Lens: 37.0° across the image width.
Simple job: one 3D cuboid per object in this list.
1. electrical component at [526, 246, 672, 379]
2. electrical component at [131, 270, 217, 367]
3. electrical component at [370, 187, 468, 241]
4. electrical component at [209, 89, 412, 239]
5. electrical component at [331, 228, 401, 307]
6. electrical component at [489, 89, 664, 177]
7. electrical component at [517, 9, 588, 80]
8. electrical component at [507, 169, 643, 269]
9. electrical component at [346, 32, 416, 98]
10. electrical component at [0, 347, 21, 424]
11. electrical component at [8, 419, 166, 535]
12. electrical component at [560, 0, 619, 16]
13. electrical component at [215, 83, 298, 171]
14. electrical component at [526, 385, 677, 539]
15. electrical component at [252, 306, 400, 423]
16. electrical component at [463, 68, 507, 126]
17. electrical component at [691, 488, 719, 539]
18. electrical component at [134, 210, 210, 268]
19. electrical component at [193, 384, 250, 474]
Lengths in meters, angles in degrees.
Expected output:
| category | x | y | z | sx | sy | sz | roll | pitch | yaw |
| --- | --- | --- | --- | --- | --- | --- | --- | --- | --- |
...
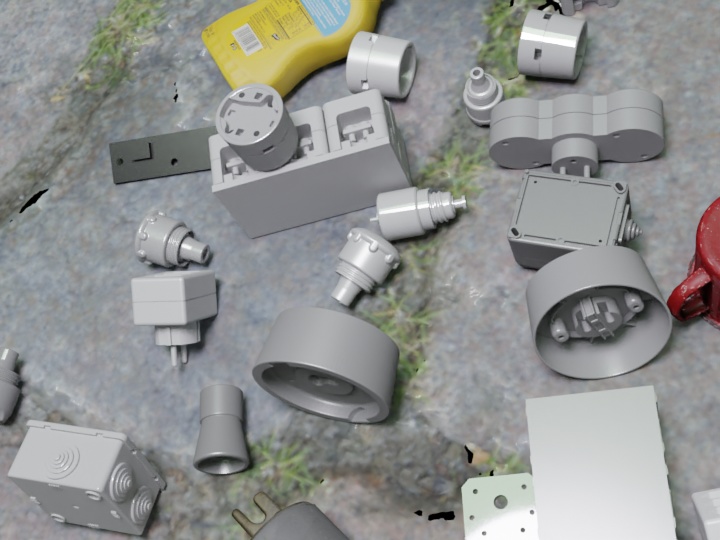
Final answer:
| category | x | y | z | sx | sy | sz | roll | pitch | yaw |
| --- | --- | --- | --- | --- | --- | --- | --- | --- | --- |
| electrical component | 0.171 | 0.030 | 0.781 | 0.099 | 0.099 | 0.064 | -17 | 56 | 9 |
| electrical component | -0.153 | 0.041 | 0.895 | 0.047 | 0.066 | 0.076 | -2 | 94 | 16 |
| electrical component | 0.049 | -0.049 | 0.884 | 0.078 | 0.040 | 0.040 | -10 | 64 | 12 |
| electrical component | -0.041 | -0.090 | 0.902 | 0.150 | 0.089 | 0.061 | -14 | 63 | 10 |
| electrical component | 0.000 | 0.000 | 0.876 | 0.048 | 0.048 | 0.062 | 31 | 85 | 27 |
| electrical component | 0.172 | -0.097 | 0.861 | 0.138 | 0.052 | 0.073 | -2 | 65 | 16 |
| electrical component | 0.163 | -0.188 | 0.906 | 0.047 | 0.055 | 0.055 | 13 | 71 | 18 |
| electrical component | 0.169 | -0.032 | 0.828 | 0.096 | 0.061 | 0.061 | 10 | 69 | 21 |
| electrical component | 0.020 | -0.179 | 0.946 | 0.047 | 0.055 | 0.055 | 12 | 70 | 18 |
| electrical component | -0.314 | 0.098 | 0.926 | 0.043 | 0.043 | 0.062 | 8 | 68 | 20 |
| electrical component | -0.212 | 0.163 | 0.835 | 0.100 | 0.099 | 0.048 | 5 | 55 | 19 |
| electrical component | 0.193 | -0.278 | 0.936 | 0.050 | 0.055 | 0.089 | -9 | 64 | 13 |
| electrical component | -0.079 | -0.110 | 0.843 | 0.055 | 0.047 | 0.055 | -7 | 65 | 14 |
| electrical component | 0.168 | 0.164 | 0.738 | 0.089 | 0.061 | 0.150 | -8 | 64 | 13 |
| electrical component | -0.022 | 0.067 | 0.818 | 0.108 | 0.108 | 0.060 | 8 | 63 | 20 |
| electrical component | 0.103 | -0.148 | 0.901 | 0.035 | 0.061 | 0.035 | -7 | 65 | 14 |
| electrical component | 0.253 | 0.187 | 0.704 | 0.047 | 0.066 | 0.076 | -14 | 92 | 11 |
| electrical component | -0.161 | -0.022 | 0.936 | 0.062 | 0.048 | 0.048 | 17 | 72 | 16 |
| electrical component | -0.110 | 0.124 | 0.854 | 0.044 | 0.044 | 0.065 | -11 | 58 | 12 |
